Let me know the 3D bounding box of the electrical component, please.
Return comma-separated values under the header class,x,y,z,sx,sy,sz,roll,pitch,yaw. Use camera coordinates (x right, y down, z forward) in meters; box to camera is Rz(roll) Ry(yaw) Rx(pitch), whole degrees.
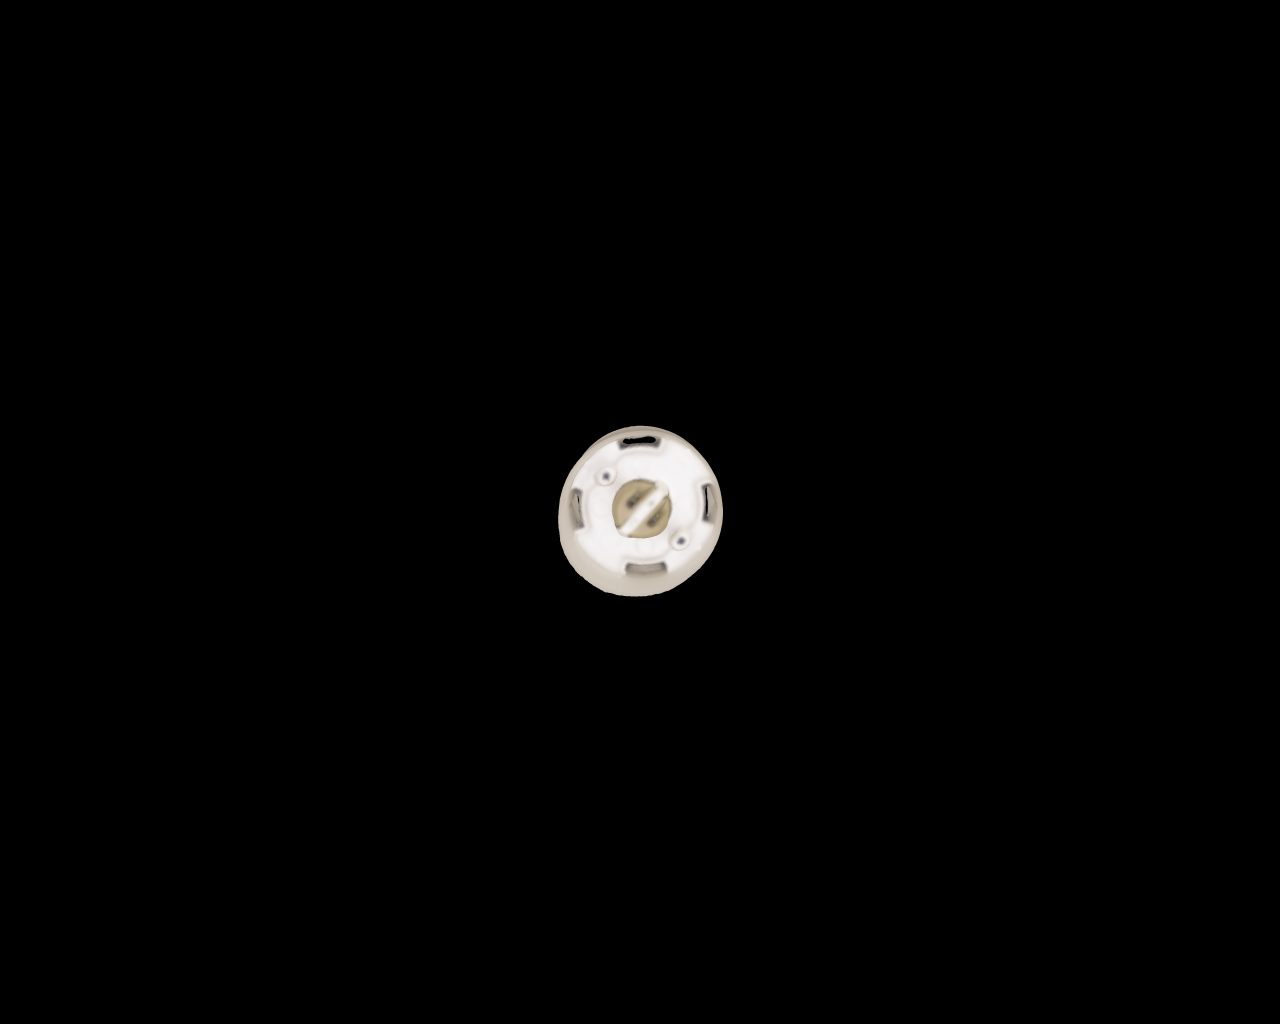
class,x,y,z,sx,sy,sz,roll,pitch,yaw
electrical component,0.001,-0.003,0.650,0.099,0.099,0.064,0,16,0
